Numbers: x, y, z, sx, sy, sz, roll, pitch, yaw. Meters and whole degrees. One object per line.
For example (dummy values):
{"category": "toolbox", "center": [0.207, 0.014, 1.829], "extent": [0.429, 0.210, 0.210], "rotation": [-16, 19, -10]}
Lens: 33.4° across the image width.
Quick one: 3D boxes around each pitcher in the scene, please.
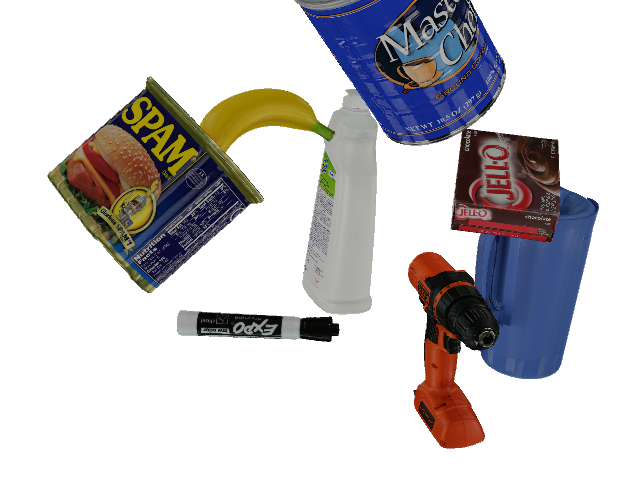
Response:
{"category": "pitcher", "center": [0.266, 0.055, 1.378], "extent": [0.149, 0.243, 0.145], "rotation": [5, 23, 3]}

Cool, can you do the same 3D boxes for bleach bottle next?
{"category": "bleach bottle", "center": [0.031, -0.048, 1.239], "extent": [0.068, 0.251, 0.103], "rotation": [-2, 22, -23]}

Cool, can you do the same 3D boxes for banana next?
{"category": "banana", "center": [-0.063, -0.116, 1.037], "extent": [0.070, 0.037, 0.197], "rotation": [42, 35, 23]}

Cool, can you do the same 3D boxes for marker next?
{"category": "marker", "center": [-0.046, 0.064, 0.797], "extent": [0.121, 0.020, 0.020], "rotation": [2, 0, 7]}

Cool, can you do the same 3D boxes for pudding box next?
{"category": "pudding box", "center": [0.165, -0.051, 0.953], "extent": [0.090, 0.039, 0.113], "rotation": [8, 40, 5]}

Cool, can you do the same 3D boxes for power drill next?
{"category": "power drill", "center": [0.143, 0.124, 1.141], "extent": [0.057, 0.188, 0.184], "rotation": [-6, 23, -11]}

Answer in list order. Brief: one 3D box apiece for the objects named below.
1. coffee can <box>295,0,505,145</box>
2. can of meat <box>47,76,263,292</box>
{"category": "coffee can", "center": [0.055, -0.150, 0.743], "extent": [0.103, 0.102, 0.140], "rotation": [0, -37, 37]}
{"category": "can of meat", "center": [-0.096, -0.032, 0.608], "extent": [0.102, 0.084, 0.057], "rotation": [46, -4, 38]}
